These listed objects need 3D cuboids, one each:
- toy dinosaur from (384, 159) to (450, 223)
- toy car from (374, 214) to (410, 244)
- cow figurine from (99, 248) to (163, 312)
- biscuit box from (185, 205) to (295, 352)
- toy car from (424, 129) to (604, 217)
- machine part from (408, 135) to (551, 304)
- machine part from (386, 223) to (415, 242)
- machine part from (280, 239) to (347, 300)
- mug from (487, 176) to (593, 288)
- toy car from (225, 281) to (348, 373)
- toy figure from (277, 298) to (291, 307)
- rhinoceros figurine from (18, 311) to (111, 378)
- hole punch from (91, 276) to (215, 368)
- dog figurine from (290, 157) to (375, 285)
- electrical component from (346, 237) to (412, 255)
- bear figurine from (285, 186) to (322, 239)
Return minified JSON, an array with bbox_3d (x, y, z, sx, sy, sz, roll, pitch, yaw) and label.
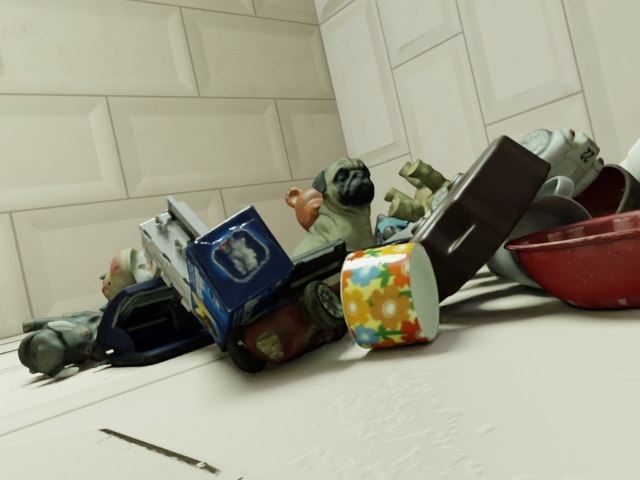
[{"bbox_3d":[0.221,-0.048,0.902,0.198,0.105,0.471,26,14,-4],"label":"toy dinosaur"},{"bbox_3d":[0.147,0.015,0.939,0.103,0.109,0.162,4,7,-4],"label":"toy car"},{"bbox_3d":[-0.212,0.069,0.740,0.127,0.085,0.194,-27,-36,10],"label":"cow figurine"},{"bbox_3d":[-0.074,0.044,0.465,0.063,0.059,0.202,-33,-11,-20],"label":"biscuit box"},{"bbox_3d":[0.201,-0.049,0.581,0.073,0.056,0.202,30,-43,-29],"label":"toy car"},{"bbox_3d":[0.125,-0.013,0.484,0.179,0.056,0.179,-51,-4,-6],"label":"machine part"},{"bbox_3d":[0.170,-0.005,0.714,0.243,0.079,0.079,-33,-12,32],"label":"machine part"},{"bbox_3d":[-0.013,0.034,0.542,0.084,0.039,0.139,-31,-9,-9],"label":"machine part"},{"bbox_3d":[0.203,-0.005,0.517,0.081,0.109,0.107,16,-8,-1],"label":"mug"},{"bbox_3d":[0.000,0.064,0.461,0.089,0.053,0.202,-34,-9,18],"label":"toy car"},{"bbox_3d":[-0.077,0.077,0.661,0.064,0.057,0.154,-40,11,-21],"label":"toy figure"},{"bbox_3d":[-0.315,0.132,0.688,0.112,0.073,0.190,-2,-2,1],"label":"rhinoceros figurine"},{"bbox_3d":[-0.196,0.094,0.638,0.116,0.092,0.142,-18,-1,40],"label":"hole punch"},{"bbox_3d":[0.000,-0.002,0.714,0.172,0.190,0.121,-14,-1,-12],"label":"dog figurine"},{"bbox_3d":[0.095,0.034,0.618,0.119,0.074,0.048,-16,1,-17],"label":"electrical component"},{"bbox_3d":[0.009,-0.005,0.880,0.120,0.195,0.132,-9,0,1],"label":"bear figurine"}]
